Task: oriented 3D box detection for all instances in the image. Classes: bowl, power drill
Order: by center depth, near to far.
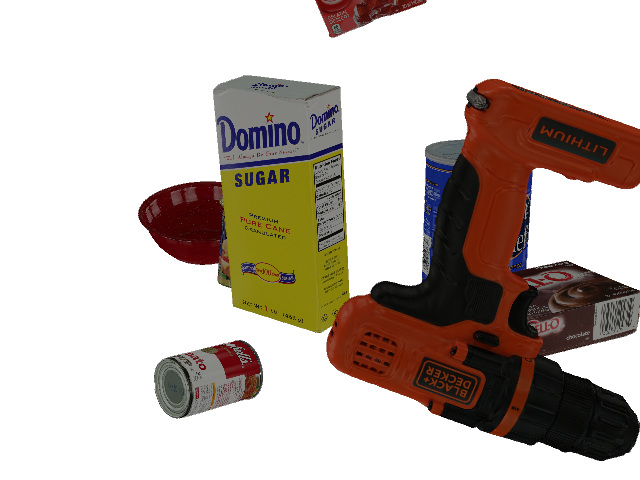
[{"bbox_3d":[0.116,0.019,0.585,0.184,0.188,0.057,20,12,-5],"label":"power drill"},{"bbox_3d":[-0.145,-0.015,1.331,0.162,0.055,0.162,1,29,-1],"label":"bowl"}]

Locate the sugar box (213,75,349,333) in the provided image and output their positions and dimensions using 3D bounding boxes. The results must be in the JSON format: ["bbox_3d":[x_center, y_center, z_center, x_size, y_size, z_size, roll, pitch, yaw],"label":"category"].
[{"bbox_3d":[-0.028,-0.028,0.782,0.093,0.176,0.048,13,28,38],"label":"sugar box"}]

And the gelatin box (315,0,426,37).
[{"bbox_3d":[0.036,-0.220,0.893,0.089,0.073,0.030,-18,28,13],"label":"gelatin box"}]

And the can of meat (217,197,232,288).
[{"bbox_3d":[-0.051,0.007,1.033,0.102,0.084,0.057,15,19,29],"label":"can of meat"}]

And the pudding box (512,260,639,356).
[{"bbox_3d":[0.174,0.052,0.824,0.113,0.039,0.090,-8,19,-25],"label":"pudding box"}]

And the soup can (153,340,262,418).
[{"bbox_3d":[-0.123,0.152,1.170,0.102,0.068,0.069,-9,6,-44],"label":"soup can"}]

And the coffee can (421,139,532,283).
[{"bbox_3d":[0.149,-0.019,1.024,0.103,0.140,0.103,0,16,0],"label":"coffee can"}]
